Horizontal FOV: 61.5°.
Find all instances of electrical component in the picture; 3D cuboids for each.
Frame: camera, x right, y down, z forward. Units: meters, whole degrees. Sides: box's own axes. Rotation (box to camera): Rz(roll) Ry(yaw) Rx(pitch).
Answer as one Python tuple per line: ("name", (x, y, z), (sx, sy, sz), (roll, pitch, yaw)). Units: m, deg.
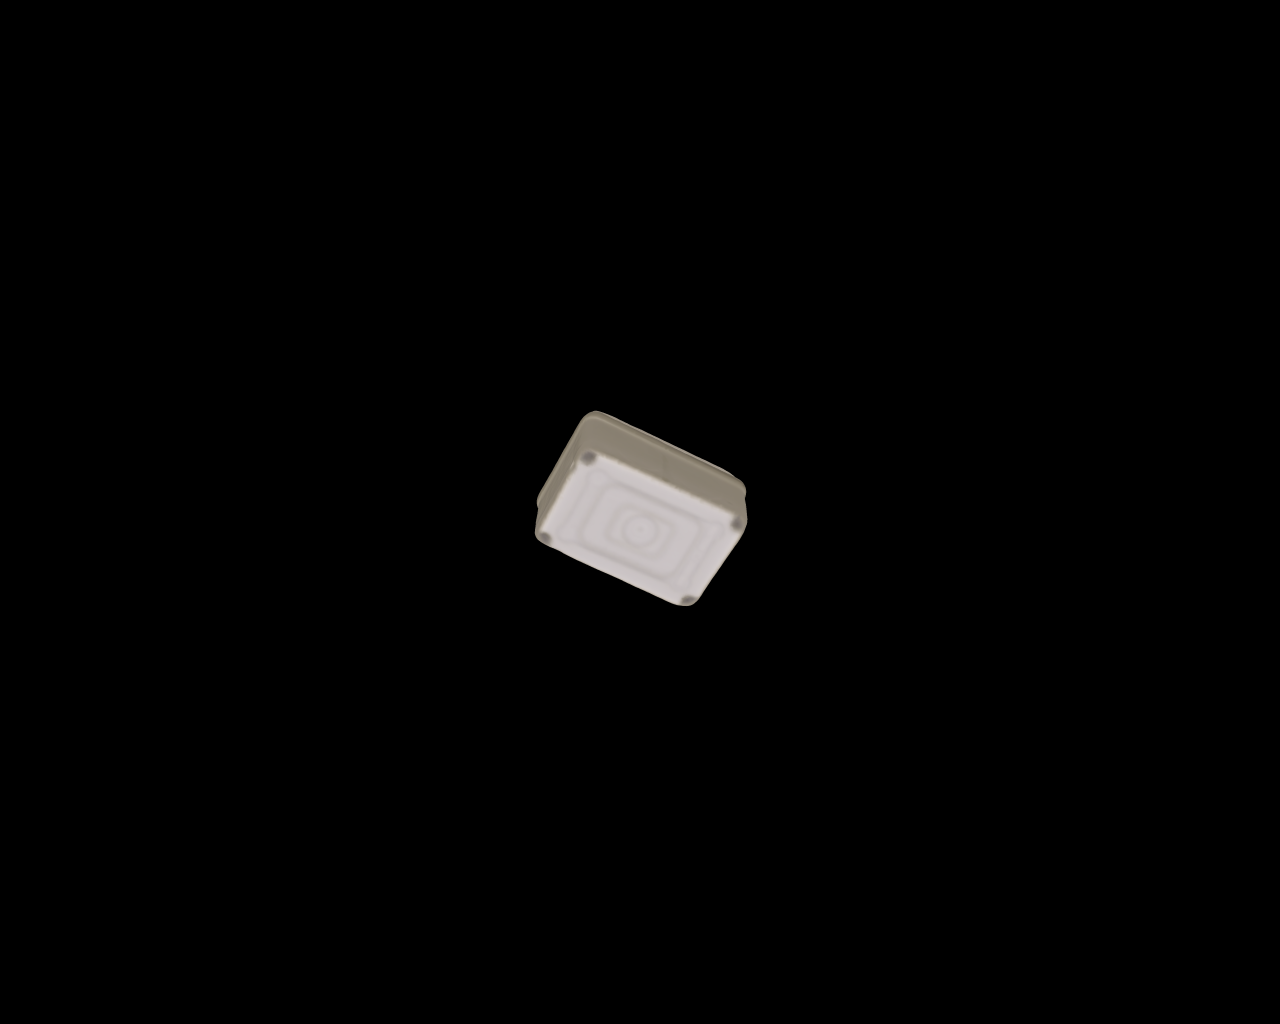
("electrical component", (0.001, -0.003, 0.650), (0.113, 0.078, 0.057), (25, 27, -14))
